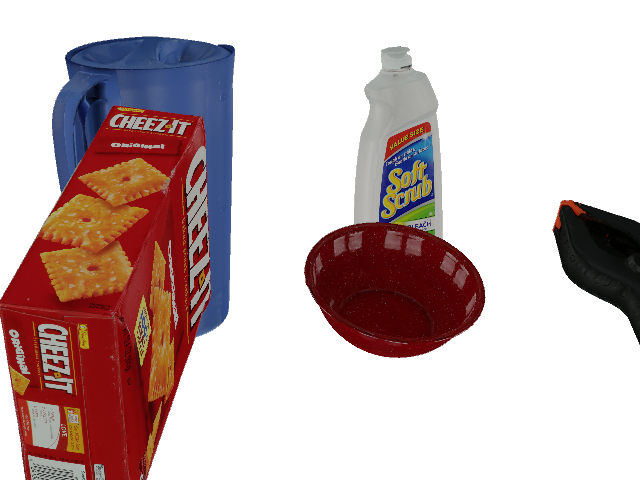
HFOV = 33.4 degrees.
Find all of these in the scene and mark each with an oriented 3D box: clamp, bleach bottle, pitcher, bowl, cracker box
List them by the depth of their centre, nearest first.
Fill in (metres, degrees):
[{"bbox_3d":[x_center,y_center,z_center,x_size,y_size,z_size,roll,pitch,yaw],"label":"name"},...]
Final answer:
[{"bbox_3d":[-0.122,0.039,0.663,0.072,0.164,0.213,7,36,5],"label":"cracker box"},{"bbox_3d":[0.231,0.029,0.727,0.120,0.039,0.172,-7,43,-28],"label":"clamp"},{"bbox_3d":[-0.139,-0.040,0.876,0.149,0.243,0.145,-6,22,-14],"label":"pitcher"},{"bbox_3d":[0.063,0.053,0.956,0.162,0.055,0.162,5,39,-5],"label":"bowl"},{"bbox_3d":[0.077,-0.077,1.128,0.102,0.251,0.068,-10,23,-14],"label":"bleach bottle"}]
